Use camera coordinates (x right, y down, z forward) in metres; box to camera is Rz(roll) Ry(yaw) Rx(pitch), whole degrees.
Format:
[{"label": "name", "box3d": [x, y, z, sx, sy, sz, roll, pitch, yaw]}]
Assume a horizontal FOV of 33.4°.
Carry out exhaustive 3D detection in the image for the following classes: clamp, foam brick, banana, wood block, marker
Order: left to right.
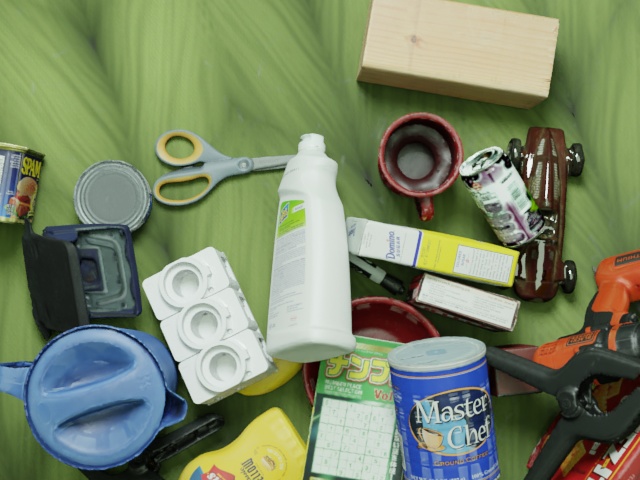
[{"label": "clamp", "box3d": [-0.184, 0.239, 1.174, 0.172, 0.039, 0.120, 5, 50, 21]}, {"label": "banana", "box3d": [-0.035, 0.108, 1.205, 0.069, 0.037, 0.198, 41, 87, 0]}, {"label": "marker", "box3d": [0.045, 0.027, 1.220, 0.121, 0.020, 0.020, 33, 86, 0]}, {"label": "wood block", "box3d": [0.152, -0.214, 1.201, 0.206, 0.090, 0.091, 10, 88, -2]}, {"label": "foam brick", "box3d": [0.211, 0.145, 1.191, 0.051, 0.078, 0.053, -6, 87, -5]}, {"label": "clamp", "box3d": [0.254, 0.173, 1.065, 0.036, 0.210, 0.164, -1, 77, -44]}]

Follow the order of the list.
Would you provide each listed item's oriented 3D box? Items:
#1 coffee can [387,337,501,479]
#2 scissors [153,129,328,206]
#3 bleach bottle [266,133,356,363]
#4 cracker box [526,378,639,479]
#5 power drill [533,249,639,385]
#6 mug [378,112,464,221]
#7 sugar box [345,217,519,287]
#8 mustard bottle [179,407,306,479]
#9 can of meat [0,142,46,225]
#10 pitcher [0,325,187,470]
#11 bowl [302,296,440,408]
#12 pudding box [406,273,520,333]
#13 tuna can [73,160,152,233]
[{"label": "coffee can", "box3d": [0.129, 0.182, 1.112, 0.103, 0.103, 0.140, -9, 99, -2]}, {"label": "scissors", "box3d": [-0.101, -0.101, 1.224, 0.201, 0.016, 0.096, -21, 88, -3]}, {"label": "bleach bottle", "box3d": [-0.008, 0.001, 1.158, 0.068, 0.103, 0.251, 17, 66, -36]}, {"label": "cracker box", "box3d": [0.315, 0.212, 1.121, 0.072, 0.214, 0.164, 36, 87, -5]}, {"label": "power drill", "box3d": [0.332, 0.077, 1.130, 0.187, 0.185, 0.057, -45, 110, -43]}, {"label": "mug", "box3d": [0.111, -0.079, 1.196, 0.093, 0.081, 0.117, -12, 87, -3]}, {"label": "sugar box", "box3d": [0.118, 0.012, 1.171, 0.176, 0.093, 0.048, 14, 90, -12]}, {"label": "mustard bottle", "box3d": [-0.100, 0.275, 1.184, 0.191, 0.058, 0.096, -33, 86, -3]}, {"label": "can of meat", "box3d": [-0.345, -0.062, 1.172, 0.057, 0.102, 0.084, 9, 89, 1]}, {"label": "pitcher", "box3d": [-0.220, 0.148, 1.093, 0.145, 0.243, 0.149, -36, 89, -4]}, {"label": "bowl", "box3d": [0.060, 0.144, 1.197, 0.162, 0.055, 0.162, 0, 87, -2]}, {"label": "pudding box", "box3d": [0.156, 0.070, 1.186, 0.113, 0.090, 0.039, 15, 85, -1]}, {"label": "tuna can", "box3d": [-0.233, -0.047, 1.208, 0.086, 0.034, 0.086, 0, 87, -2]}]
